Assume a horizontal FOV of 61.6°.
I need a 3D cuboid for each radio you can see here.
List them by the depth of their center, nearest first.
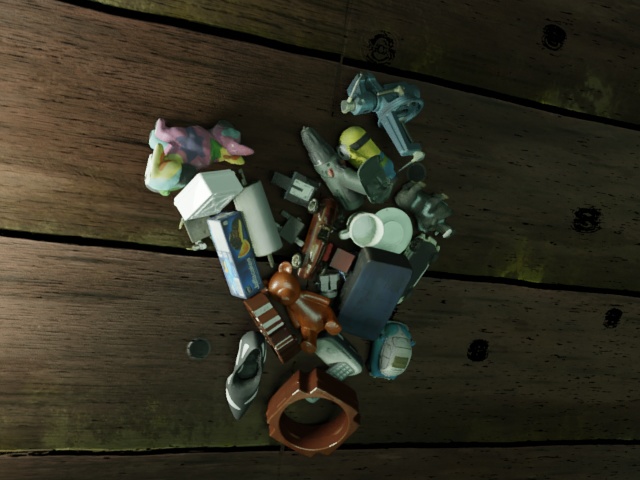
[{"bbox_3d":[0.125,0.134,1.338,0.131,0.073,0.229,17,114,-16],"label":"radio"}]

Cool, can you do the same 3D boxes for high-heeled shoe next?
[{"bbox_3d":[-0.170,0.332,1.279,0.086,0.145,0.248,3,96,-17],"label":"high-heeled shoe"}]

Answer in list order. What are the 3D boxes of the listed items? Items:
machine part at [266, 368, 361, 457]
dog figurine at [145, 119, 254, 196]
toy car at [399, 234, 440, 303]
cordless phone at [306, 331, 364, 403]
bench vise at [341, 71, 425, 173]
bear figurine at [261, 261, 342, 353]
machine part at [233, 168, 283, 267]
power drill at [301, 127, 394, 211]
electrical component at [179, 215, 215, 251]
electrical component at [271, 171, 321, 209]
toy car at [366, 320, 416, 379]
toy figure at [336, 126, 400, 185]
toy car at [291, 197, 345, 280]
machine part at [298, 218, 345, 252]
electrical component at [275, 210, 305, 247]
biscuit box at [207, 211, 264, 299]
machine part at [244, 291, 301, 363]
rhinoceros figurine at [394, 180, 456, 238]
[{"bbox_3d":[-0.016,0.431,1.344,0.201,0.087,0.201,35,110,-15],"label":"machine part"},{"bbox_3d":[-0.260,-0.180,1.177,0.219,0.108,0.191,8,73,-23],"label":"dog figurine"},{"bbox_3d":[0.239,0.075,1.414,0.073,0.056,0.201,37,86,-13],"label":"toy car"},{"bbox_3d":[0.004,0.320,1.372,0.184,0.089,0.146,-42,109,6],"label":"cordless phone"},{"bbox_3d":[0.168,-0.288,1.270,0.223,0.129,0.240,-13,72,-40],"label":"bench vise"},{"bbox_3d":[-0.052,0.156,1.298,0.120,0.132,0.195,-38,115,14],"label":"bear figurine"},{"bbox_3d":[-0.148,-0.051,1.258,0.079,0.079,0.243,-22,104,-13],"label":"machine part"},{"bbox_3d":[0.060,-0.159,1.238,0.086,0.207,0.231,-45,122,-24],"label":"power drill"},{"bbox_3d":[-0.280,-0.022,1.237,0.078,0.045,0.102,-17,104,-13],"label":"electrical component"},{"bbox_3d":[-0.064,-0.126,1.287,0.119,0.048,0.074,19,92,-19],"label":"electrical component"},{"bbox_3d":[0.189,0.297,1.411,0.109,0.103,0.161,15,93,-18],"label":"toy car"},{"bbox_3d":[0.119,-0.199,1.317,0.180,0.082,0.089,37,67,-12],"label":"toy figure"},{"bbox_3d":[-0.003,-0.004,1.276,0.089,0.053,0.202,21,84,-35],"label":"toy car"},{"bbox_3d":[0.000,-0.018,1.332,0.084,0.039,0.139,40,84,-24],"label":"machine part"},{"bbox_3d":[-0.067,-0.026,1.299,0.094,0.021,0.063,36,87,9],"label":"electrical component"},{"bbox_3d":[-0.195,0.035,1.252,0.063,0.059,0.202,-30,114,-37],"label":"biscuit box"},{"bbox_3d":[-0.113,0.202,1.265,0.056,0.179,0.179,-33,107,-13],"label":"machine part"},{"bbox_3d":[0.281,-0.076,1.391,0.190,0.073,0.112,33,87,-19],"label":"rhinoceros figurine"}]
